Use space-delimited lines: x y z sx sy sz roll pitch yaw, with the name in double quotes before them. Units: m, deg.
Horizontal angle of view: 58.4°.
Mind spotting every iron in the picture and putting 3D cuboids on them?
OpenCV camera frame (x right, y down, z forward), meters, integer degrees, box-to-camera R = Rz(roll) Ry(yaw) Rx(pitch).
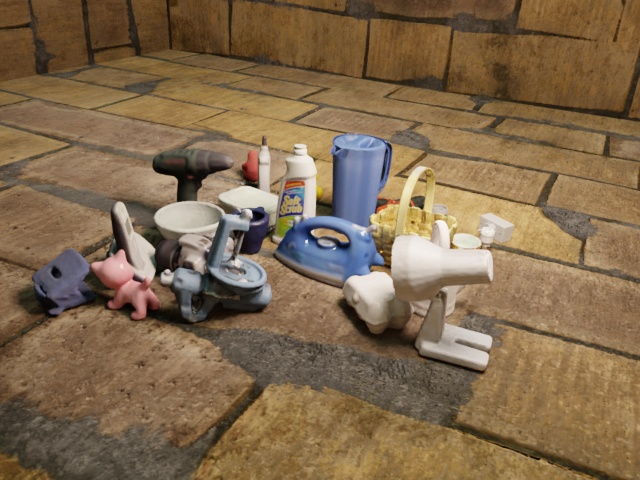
"iron" 0.012 0.005 1.278 0.257 0.141 0.119 15 30 20

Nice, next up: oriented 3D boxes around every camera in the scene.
"camera" -0.277 0.028 1.241 0.136 0.101 0.143 15 30 21

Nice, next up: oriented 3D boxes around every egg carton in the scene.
"egg carton" 0.112 0.122 1.144 0.107 0.069 0.150 -9 30 -23

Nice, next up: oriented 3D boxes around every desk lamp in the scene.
"desk lamp" 0.224 0.102 1.039 0.202 0.214 0.118 13 29 17

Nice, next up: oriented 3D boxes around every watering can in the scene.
"watering can" 0.243 0.051 1.159 0.173 0.194 0.100 -7 29 -19

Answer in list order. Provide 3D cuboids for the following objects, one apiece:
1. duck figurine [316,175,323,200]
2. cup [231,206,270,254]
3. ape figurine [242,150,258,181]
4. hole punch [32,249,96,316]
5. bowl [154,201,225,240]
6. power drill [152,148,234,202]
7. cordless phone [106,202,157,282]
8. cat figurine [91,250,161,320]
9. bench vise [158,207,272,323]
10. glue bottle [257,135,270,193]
"duck figurine" -0.030 -0.167 1.660 0.077 0.086 0.104 0 28 -6
"cup" -0.161 -0.023 1.359 0.091 0.095 0.118 11 28 14
"ape figurine" -0.202 -0.232 1.757 0.077 0.092 0.076 7 28 7
"hole punch" -0.506 0.080 1.124 0.101 0.091 0.108 -20 36 -38
"bowl" -0.310 -0.028 1.372 0.167 0.075 0.167 3 28 -1
"power drill" -0.311 -0.133 1.428 0.229 0.208 0.076 14 30 20
"cordless phone" -0.397 -0.006 1.200 0.094 0.185 0.147 -2 28 -10
"cat figurine" -0.377 0.079 1.113 0.127 0.118 0.067 15 30 21
"bench vise" -0.191 0.051 1.079 0.208 0.220 0.121 -14 32 -30
"glue bottle" -0.160 -0.215 1.642 0.037 0.173 0.078 -1 28 -9
